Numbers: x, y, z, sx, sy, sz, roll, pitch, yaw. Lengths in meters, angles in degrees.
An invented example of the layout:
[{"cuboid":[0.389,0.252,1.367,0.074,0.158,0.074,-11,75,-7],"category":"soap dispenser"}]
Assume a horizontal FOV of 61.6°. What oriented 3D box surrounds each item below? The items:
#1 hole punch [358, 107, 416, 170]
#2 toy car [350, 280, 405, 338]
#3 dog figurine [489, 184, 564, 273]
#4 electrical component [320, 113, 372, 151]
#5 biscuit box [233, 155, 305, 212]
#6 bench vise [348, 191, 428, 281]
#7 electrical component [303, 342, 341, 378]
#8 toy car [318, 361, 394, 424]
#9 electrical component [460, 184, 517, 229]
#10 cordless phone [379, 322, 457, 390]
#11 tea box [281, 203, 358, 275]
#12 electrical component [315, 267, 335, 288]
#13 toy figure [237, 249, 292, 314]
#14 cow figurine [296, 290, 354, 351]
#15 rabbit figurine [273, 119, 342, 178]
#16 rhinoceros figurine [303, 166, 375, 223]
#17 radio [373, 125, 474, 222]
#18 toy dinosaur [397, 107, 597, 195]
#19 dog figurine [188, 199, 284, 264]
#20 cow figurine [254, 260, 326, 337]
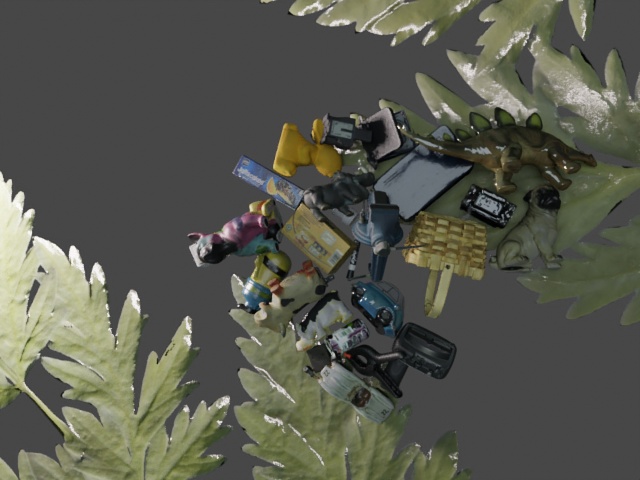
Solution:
[{"cuboid":[0.167,-0.257,1.332,0.116,0.092,0.142,-22,85,40],"category":"hole punch"},{"cuboid":[0.151,0.154,1.305,0.103,0.109,0.162,-38,67,-15],"category":"toy car"},{"cuboid":[0.475,-0.027,1.248,0.172,0.121,0.190,-5,72,9],"category":"dog figurine"},{"cuboid":[0.064,-0.261,1.311,0.119,0.048,0.074,6,84,-14],"category":"electrical component"},{"cuboid":[-0.126,-0.145,1.392,0.203,0.063,0.059,30,92,12],"category":"biscuit box"},{"cuboid":[0.137,0.008,1.230,0.129,0.224,0.240,-4,126,-10],"category":"bench vise"},{"cuboid":[0.005,0.302,1.349,0.102,0.045,0.078,-19,85,10],"category":"electrical component"},{"cuboid":[0.088,0.369,1.302,0.201,0.056,0.073,36,95,-9],"category":"toy car"},{"cuboid":[0.386,-0.076,1.241,0.115,0.134,0.058,28,92,14],"category":"electrical component"},{"cuboid":[0.230,0.306,1.294,0.147,0.089,0.184,27,104,12],"category":"cordless phone"},{"cuboid":[-0.003,-0.004,1.346,0.170,0.068,0.098,45,105,15],"category":"tea box"},{"cuboid":[-0.011,0.101,1.375,0.094,0.021,0.063,-30,81,10],"category":"electrical component"},{"cuboid":[-0.139,0.107,1.375,0.089,0.082,0.180,25,88,1],"category":"toy figure"},{"cuboid":[-0.005,0.202,1.345,0.167,0.068,0.098,-37,74,5],"category":"cow figurine"},{"cuboid":[-0.023,-0.219,1.364,0.173,0.122,0.162,18,82,-1],"category":"rabbit figurine"},{"cuboid":[0.051,-0.116,1.316,0.190,0.073,0.112,-20,61,-19],"category":"rhinoceros figurine"},{"cuboid":[0.253,-0.156,1.306,0.229,0.073,0.131,-41,81,9],"category":"radio"},{"cuboid":[0.412,-0.204,1.209,0.471,0.105,0.199,2,51,-13],"category":"toy dinosaur"},{"cuboid":[-0.213,-0.013,1.349,0.219,0.192,0.108,-13,119,12],"category":"dog figurine"},{"cuboid":[-0.074,0.151,1.324,0.195,0.085,0.127,-31,109,-5],"category":"cow figurine"}]
